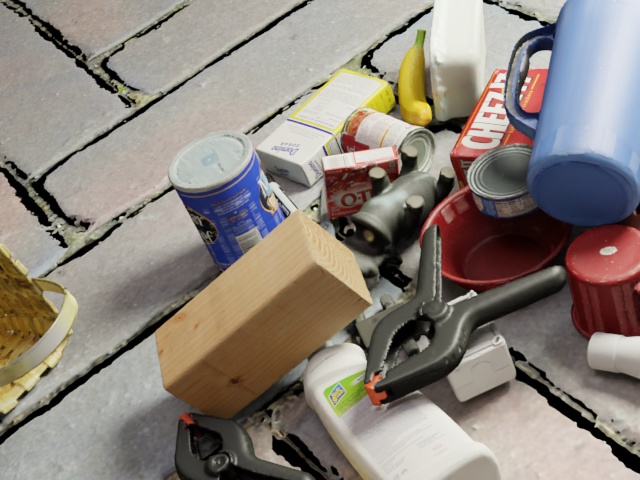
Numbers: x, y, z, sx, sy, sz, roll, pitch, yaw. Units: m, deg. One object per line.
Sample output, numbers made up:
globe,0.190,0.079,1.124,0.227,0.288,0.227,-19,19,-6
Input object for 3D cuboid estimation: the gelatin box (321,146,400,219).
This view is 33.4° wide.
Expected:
gelatin box,0.049,-0.067,1.246,0.089,0.073,0.030,-9,41,-2

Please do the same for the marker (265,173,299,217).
marker,-0.048,-0.051,1.331,0.020,0.020,0.121,-30,39,-8

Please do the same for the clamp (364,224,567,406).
clamp,0.107,0.069,1.005,0.209,0.036,0.165,-41,41,-18

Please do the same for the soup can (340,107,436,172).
soup can,0.083,-0.118,1.302,0.068,0.068,0.102,-42,43,-21

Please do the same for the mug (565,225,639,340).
mug,0.284,0.046,1.006,0.093,0.081,0.117,-29,39,-7

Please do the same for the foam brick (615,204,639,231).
foam brick,0.321,-0.024,1.058,0.053,0.051,0.078,-65,21,-1

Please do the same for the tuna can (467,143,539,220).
tuna can,0.199,-0.061,1.117,0.086,0.033,0.086,-14,40,12

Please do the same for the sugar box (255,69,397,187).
sugar box,0.009,-0.148,1.393,0.093,0.048,0.176,24,62,43

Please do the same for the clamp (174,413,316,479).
clamp,-0.080,0.221,1.028,0.120,0.039,0.172,-25,45,-11

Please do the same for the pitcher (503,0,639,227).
pitcher,0.272,-0.135,1.072,0.149,0.145,0.242,-39,24,53

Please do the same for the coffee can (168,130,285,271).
coffee can,-0.104,-0.043,1.254,0.103,0.140,0.103,-14,40,12

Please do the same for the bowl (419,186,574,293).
bowl,0.189,0.005,1.120,0.162,0.055,0.162,-14,40,12

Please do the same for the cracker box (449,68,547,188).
cracker box,0.276,-0.124,1.209,0.214,0.072,0.164,6,48,32

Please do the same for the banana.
banana,0.120,-0.192,1.369,0.037,0.070,0.197,2,43,0

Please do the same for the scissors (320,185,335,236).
scissors,-0.008,0.002,1.255,0.096,0.016,0.202,-26,36,1

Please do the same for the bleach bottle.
bleach bottle,0.059,0.164,1.003,0.102,0.068,0.251,-32,37,-10

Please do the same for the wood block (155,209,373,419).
wood block,-0.060,0.079,1.076,0.206,0.090,0.090,-40,36,16
